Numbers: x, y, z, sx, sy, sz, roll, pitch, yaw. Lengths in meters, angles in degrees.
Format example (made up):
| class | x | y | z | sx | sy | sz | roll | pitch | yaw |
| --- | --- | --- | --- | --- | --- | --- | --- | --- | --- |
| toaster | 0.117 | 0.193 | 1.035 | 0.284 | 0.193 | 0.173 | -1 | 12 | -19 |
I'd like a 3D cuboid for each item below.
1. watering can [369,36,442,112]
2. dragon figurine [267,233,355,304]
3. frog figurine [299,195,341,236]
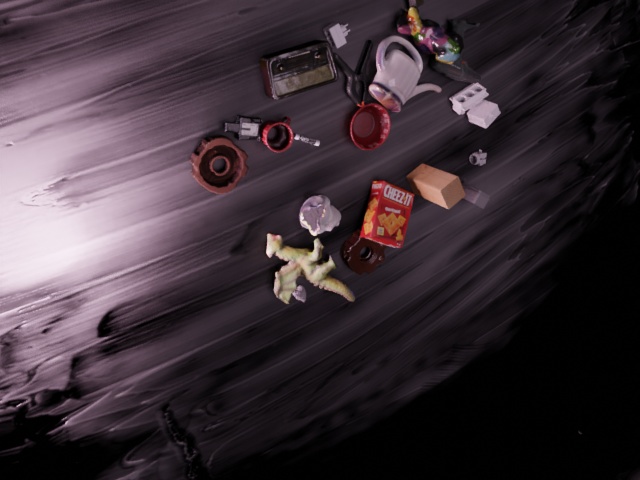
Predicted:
| class | x | y | z | sx | sy | sz | roll | pitch | yaw |
| --- | --- | --- | --- | --- | --- | --- | --- | --- | --- |
| watering can | 0.292 | -0.537 | 1.765 | 0.343 | 0.105 | 0.225 | 32 | 86 | -41 |
| dragon figurine | -0.052 | 0.129 | 1.821 | 0.243 | 0.123 | 0.405 | -33 | 111 | -6 |
| frog figurine | 0.005 | -0.090 | 1.794 | 0.161 | 0.123 | 0.136 | -22 | 116 | -61 |
